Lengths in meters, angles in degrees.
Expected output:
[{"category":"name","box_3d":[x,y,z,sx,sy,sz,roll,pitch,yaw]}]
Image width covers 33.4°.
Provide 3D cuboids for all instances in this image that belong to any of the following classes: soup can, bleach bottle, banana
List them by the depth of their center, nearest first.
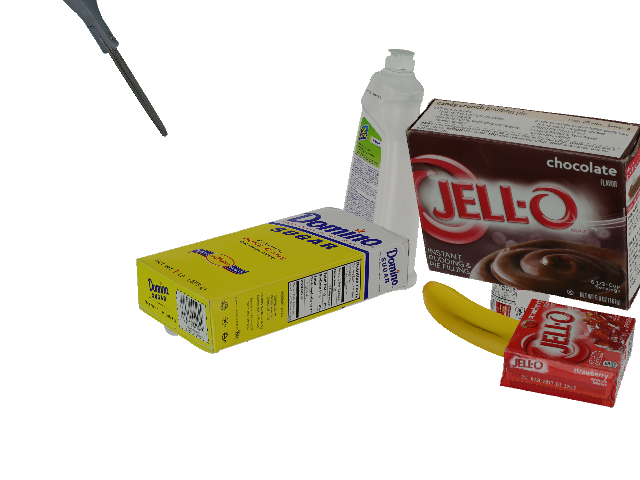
[{"category":"banana","box_3d":[0.161,0.080,0.986,0.198,0.037,0.069,20,15,37]},{"category":"bleach bottle","box_3d":[0.074,-0.079,1.156,0.068,0.251,0.103,-5,24,-30]},{"category":"soup can","box_3d":[0.235,0.046,1.249,0.068,0.102,0.068,2,17,-1]}]

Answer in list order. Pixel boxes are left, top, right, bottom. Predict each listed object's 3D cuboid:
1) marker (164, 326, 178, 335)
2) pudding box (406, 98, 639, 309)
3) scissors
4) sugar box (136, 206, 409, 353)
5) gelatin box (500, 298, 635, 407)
[{"category":"marker","box_3d":[-0.129,0.054,1.010,0.020,0.020,0.121,0,22,2]},{"category":"pudding box","box_3d":[0.104,-0.020,0.532,0.114,0.090,0.039,10,43,29]},{"category":"scissors","box_3d":[-0.191,-0.188,0.937,0.016,0.201,0.096,-28,28,11]},{"category":"sugar box","box_3d":[-0.031,0.022,0.757,0.175,0.048,0.093,-20,30,-36]},{"category":"gelatin box","box_3d":[0.166,0.073,0.710,0.073,0.030,0.089,10,23,21]}]
